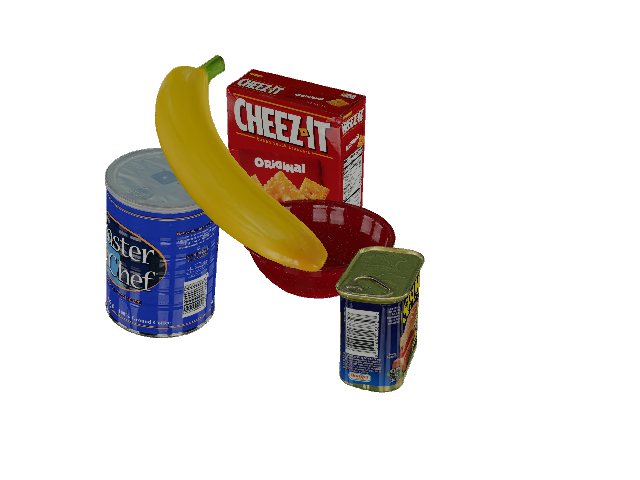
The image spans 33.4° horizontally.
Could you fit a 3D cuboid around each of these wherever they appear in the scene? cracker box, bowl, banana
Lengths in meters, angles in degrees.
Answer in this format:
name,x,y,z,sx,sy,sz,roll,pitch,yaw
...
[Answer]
name,x,y,z,sx,sy,sz,roll,pitch,yaw
cracker box,-0.032,-0.090,1.337,0.164,0.214,0.072,17,36,24
bowl,-0.004,0.014,1.109,0.162,0.055,0.162,2,28,-1
banana,-0.063,-0.053,0.688,0.069,0.198,0.037,-17,-33,-16

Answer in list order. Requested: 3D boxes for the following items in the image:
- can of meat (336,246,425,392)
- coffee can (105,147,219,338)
name,x,y,z,sx,sy,sz,roll,pitch,yaw
can of meat,0.048,0.062,0.860,0.057,0.084,0.102,6,22,14
coffee can,-0.142,0.002,0.963,0.102,0.140,0.103,5,33,-3
